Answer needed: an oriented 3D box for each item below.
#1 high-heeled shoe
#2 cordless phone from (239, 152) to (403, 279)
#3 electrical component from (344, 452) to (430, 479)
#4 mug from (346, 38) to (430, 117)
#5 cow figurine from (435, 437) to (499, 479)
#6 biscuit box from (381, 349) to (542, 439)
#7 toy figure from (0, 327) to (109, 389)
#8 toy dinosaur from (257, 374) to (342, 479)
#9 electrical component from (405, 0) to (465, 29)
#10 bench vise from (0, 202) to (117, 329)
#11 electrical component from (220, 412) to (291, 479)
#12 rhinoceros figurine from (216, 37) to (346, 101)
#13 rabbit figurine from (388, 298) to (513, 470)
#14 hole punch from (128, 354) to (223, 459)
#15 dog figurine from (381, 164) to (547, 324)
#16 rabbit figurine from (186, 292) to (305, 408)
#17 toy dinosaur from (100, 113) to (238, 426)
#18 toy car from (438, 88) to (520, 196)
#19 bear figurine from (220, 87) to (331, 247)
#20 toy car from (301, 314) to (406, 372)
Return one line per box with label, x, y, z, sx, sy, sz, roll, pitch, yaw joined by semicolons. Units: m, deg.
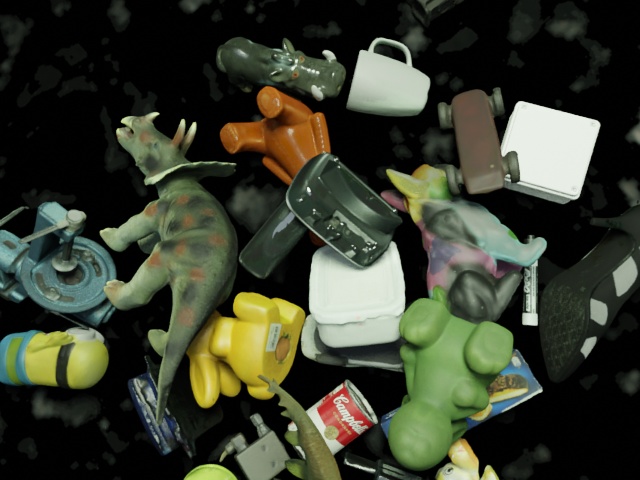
high-heeled shoe;0.379;0.071;0.700;0.145;0.086;0.248;8;103;-21
cordless phone;-0.001;-0.002;0.676;0.146;0.089;0.184;39;98;-16
electrical component;0.084;0.318;0.691;0.119;0.075;0.047;15;85;5
mug;0.100;-0.223;0.757;0.107;0.081;0.109;16;80;-2
cow figurine;0.193;0.336;0.678;0.098;0.068;0.167;-36;85;9
biscuit box;0.178;0.213;0.697;0.203;0.062;0.059;-30;79;3
toy figure;-0.394;0.172;0.772;0.180;0.082;0.089;-7;94;2
toy dinosaur;0.022;0.367;0.630;0.199;0.105;0.470;0;108;22
electrical component;0.173;-0.393;0.773;0.134;0.058;0.115;-35;82;2
bench vise;-0.369;0.019;0.731;0.223;0.240;0.129;42;46;1
electrical component;-0.087;0.300;0.734;0.078;0.045;0.102;-36;82;-27
rhinoceros figurine;-0.053;-0.243;0.759;0.190;0.112;0.073;20;84;17
rabbit figurine;0.123;0.175;0.604;0.121;0.159;0.170;24;62;20
hole punch;-0.209;0.227;0.726;0.092;0.115;0.142;-29;80;12
dog figurine;0.159;0.000;0.701;0.219;0.108;0.191;36;76;14
rabbit figurine;-0.123;0.141;0.737;0.173;0.122;0.162;12;94;23
toy dinosaur;-0.170;0.009;0.690;0.192;0.131;0.405;-36;57;13
toy car;0.204;-0.126;0.697;0.089;0.053;0.202;-11;46;16
bear figurine;-0.030;-0.092;0.734;0.120;0.132;0.196;-31;75;33
toy car;0.075;0.137;0.725;0.202;0.056;0.073;4;77;7
